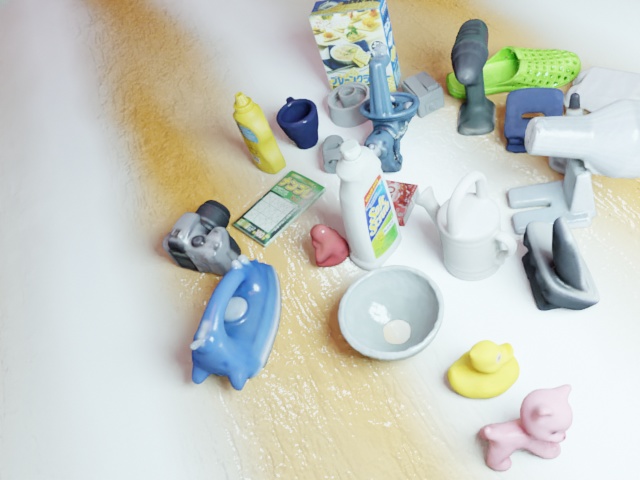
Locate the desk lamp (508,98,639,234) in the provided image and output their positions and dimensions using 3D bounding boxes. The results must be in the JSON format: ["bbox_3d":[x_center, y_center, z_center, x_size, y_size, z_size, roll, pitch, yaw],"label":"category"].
[{"bbox_3d":[0.407,-0.117,0.908,0.203,0.214,0.118,-8,50,13],"label":"desk lamp"}]

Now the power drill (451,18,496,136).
[{"bbox_3d":[0.297,-0.310,1.111,0.075,0.209,0.229,-1,52,19],"label":"power drill"}]

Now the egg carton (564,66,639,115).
[{"bbox_3d":[0.545,-0.270,1.082,0.149,0.070,0.107,22,62,33],"label":"egg carton"}]

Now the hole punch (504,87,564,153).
[{"bbox_3d":[0.405,-0.226,1.081,0.108,0.091,0.101,2,53,21],"label":"hole punch"}]

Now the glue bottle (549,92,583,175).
[{"bbox_3d":[0.432,-0.180,0.978,0.037,0.173,0.078,-39,50,-13],"label":"glue bottle"}]

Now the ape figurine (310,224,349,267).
[{"bbox_3d":[0.009,0.004,1.033,0.076,0.092,0.078,11,57,27],"label":"ape figurine"}]

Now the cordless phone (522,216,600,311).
[{"bbox_3d":[0.353,0.008,0.843,0.094,0.185,0.147,-15,48,8],"label":"cordless phone"}]

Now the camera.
[{"bbox_3d":[-0.223,-0.015,1.126,0.142,0.101,0.137,10,56,26],"label":"camera"}]

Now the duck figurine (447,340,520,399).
[{"bbox_3d":[0.231,0.176,0.815,0.104,0.086,0.077,-18,48,5],"label":"duck figurine"}]

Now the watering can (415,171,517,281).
[{"bbox_3d":[0.229,-0.030,0.913,0.172,0.194,0.101,9,56,26],"label":"watering can"}]

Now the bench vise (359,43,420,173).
[{"bbox_3d":[0.133,-0.252,1.114,0.121,0.220,0.207,-9,50,13],"label":"bench vise"}]

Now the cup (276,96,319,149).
[{"bbox_3d":[-0.044,-0.256,1.265,0.091,0.095,0.117,-24,48,0],"label":"cup"}]

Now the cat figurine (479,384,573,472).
[{"bbox_3d":[0.267,0.235,0.732,0.127,0.118,0.067,-19,48,5],"label":"cat figurine"}]

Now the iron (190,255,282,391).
[{"bbox_3d":[-0.143,0.112,0.964,0.118,0.142,0.258,2,53,21],"label":"iron"}]

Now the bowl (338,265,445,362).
[{"bbox_3d":[0.116,0.126,0.905,0.167,0.075,0.167,-10,49,12],"label":"bowl"}]
